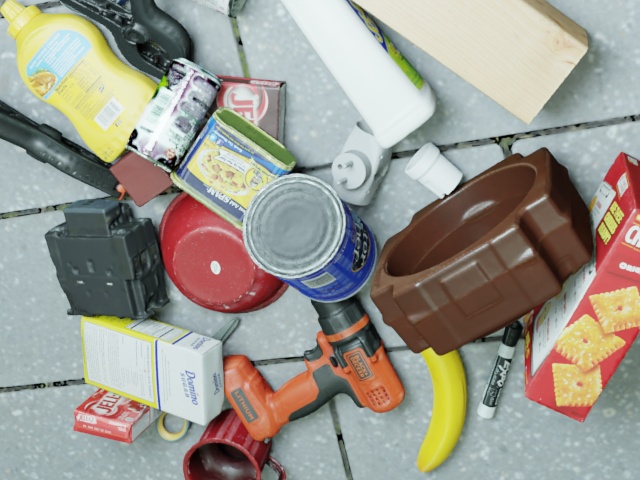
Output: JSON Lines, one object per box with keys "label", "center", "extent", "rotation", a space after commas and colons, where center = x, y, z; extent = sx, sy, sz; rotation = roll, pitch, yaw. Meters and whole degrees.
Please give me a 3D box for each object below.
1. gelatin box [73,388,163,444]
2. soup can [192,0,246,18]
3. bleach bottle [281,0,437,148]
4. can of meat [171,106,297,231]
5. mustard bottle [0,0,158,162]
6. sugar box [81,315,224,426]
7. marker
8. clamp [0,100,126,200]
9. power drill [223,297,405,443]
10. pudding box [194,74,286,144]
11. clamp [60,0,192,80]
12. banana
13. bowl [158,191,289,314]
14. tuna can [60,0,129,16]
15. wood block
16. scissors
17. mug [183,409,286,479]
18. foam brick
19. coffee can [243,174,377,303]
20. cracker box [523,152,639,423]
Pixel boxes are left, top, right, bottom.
{"label": "gelatin box", "center": [-0.231, 0.197, 1.231], "extent": [0.073, 0.089, 0.030], "rotation": [11, 109, 15]}
{"label": "soup can", "center": [-0.120, -0.267, 1.044], "extent": [0.102, 0.068, 0.069], "rotation": [23, 115, 3]}
{"label": "bleach bottle", "center": [0.012, -0.209, 1.017], "extent": [0.068, 0.102, 0.251], "rotation": [-36, 101, 18]}
{"label": "can of meat", "center": [-0.085, -0.072, 1.078], "extent": [0.102, 0.057, 0.084], "rotation": [35, 112, -3]}
{"label": "mustard bottle", "center": [-0.257, -0.178, 1.116], "extent": [0.191, 0.058, 0.096], "rotation": [44, 108, -7]}
{"label": "sugar box", "center": [-0.191, 0.139, 1.212], "extent": [0.176, 0.048, 0.093], "rotation": [14, 116, 26]}
{"label": "marker", "center": [0.197, 0.140, 1.164], "extent": [0.020, 0.020, 0.121], "rotation": [16, 114, 6]}
{"label": "clamp", "center": [-0.299, -0.108, 1.137], "extent": [0.209, 0.165, 0.036], "rotation": [29, 95, -24]}
{"label": "power drill", "center": [-0.021, 0.134, 1.191], "extent": [0.188, 0.057, 0.184], "rotation": [-25, 99, 22]}
{"label": "pudding box", "center": [-0.084, -0.113, 1.114], "extent": [0.090, 0.039, 0.113], "rotation": [7, 113, 10]}
{"label": "clamp", "center": [-0.192, -0.217, 1.064], "extent": [0.120, 0.039, 0.171], "rotation": [3, 142, 30]}
{"label": "banana", "center": [0.131, 0.173, 1.186], "extent": [0.070, 0.037, 0.198], "rotation": [2, 112, 30]}
{"label": "bowl", "center": [-0.109, 0.019, 1.166], "extent": [0.162, 0.055, 0.162], "rotation": [5, 113, 11]}
{"label": "tuna can", "center": [-0.232, -0.272, 1.087], "extent": [0.086, 0.033, 0.086], "rotation": [5, 113, 11]}
{"label": "wood block", "center": [0.139, -0.212, 0.995], "extent": [0.206, 0.090, 0.091], "rotation": [34, 115, -3]}
{"label": "scissors", "center": [-0.148, 0.172, 1.257], "extent": [0.202, 0.016, 0.096], "rotation": [-30, 100, 23]}
{"label": "mug", "center": [-0.093, 0.255, 1.243], "extent": [0.117, 0.081, 0.093], "rotation": [25, 115, 2]}
{"label": "foam brick", "center": [-0.177, -0.079, 1.129], "extent": [0.051, 0.078, 0.053], "rotation": [-31, 102, 21]}
{"label": "coffee can", "center": [-0.007, 0.001, 1.070], "extent": [0.103, 0.140, 0.103], "rotation": [-4, 76, 15]}
{"label": "cracker box", "center": [0.273, 0.043, 1.027], "extent": [0.072, 0.164, 0.214], "rotation": [25, 115, 0]}
